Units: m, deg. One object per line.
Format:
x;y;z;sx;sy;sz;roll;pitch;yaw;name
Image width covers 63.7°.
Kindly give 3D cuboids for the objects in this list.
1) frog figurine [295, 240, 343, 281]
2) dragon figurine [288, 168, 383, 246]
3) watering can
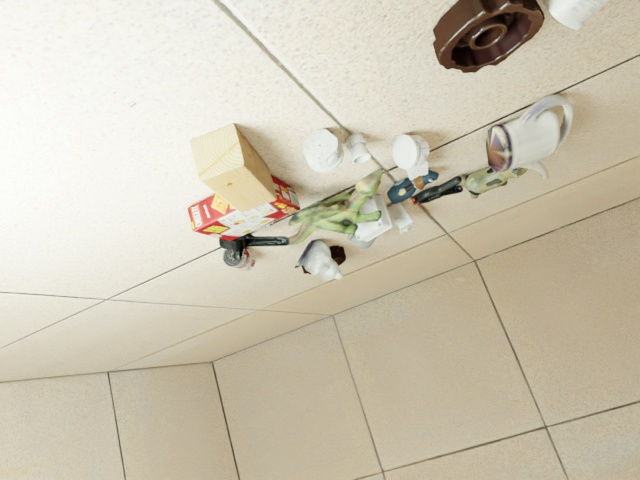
0.013;0.077;1.751;0.159;0.121;0.139;29;22;0;frog figurine
0.004;-0.067;1.336;0.406;0.124;0.242;-29;-17;25;dragon figurine
0.552;-0.239;1.370;0.224;0.106;0.340;-19;-35;-1;watering can
